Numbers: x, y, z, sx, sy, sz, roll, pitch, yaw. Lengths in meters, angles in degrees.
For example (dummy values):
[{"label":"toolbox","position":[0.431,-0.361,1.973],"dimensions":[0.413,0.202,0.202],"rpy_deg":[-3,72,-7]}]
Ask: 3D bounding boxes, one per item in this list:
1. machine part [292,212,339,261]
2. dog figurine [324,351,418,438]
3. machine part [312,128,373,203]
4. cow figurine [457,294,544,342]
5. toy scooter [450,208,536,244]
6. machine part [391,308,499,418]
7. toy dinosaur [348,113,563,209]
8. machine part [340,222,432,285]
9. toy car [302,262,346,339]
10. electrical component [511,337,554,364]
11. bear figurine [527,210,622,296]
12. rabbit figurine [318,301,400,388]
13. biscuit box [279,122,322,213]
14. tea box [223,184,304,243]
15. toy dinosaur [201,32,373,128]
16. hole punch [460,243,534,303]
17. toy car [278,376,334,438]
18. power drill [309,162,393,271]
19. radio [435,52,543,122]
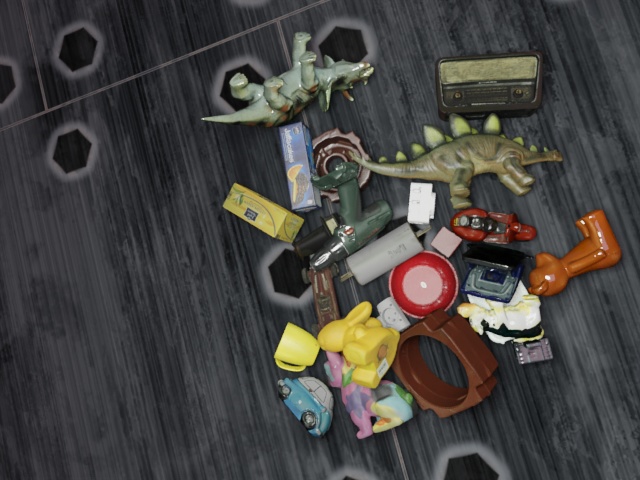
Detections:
[{"label":"machine part","position":[-0.003,-0.004,1.301],"dimensions":[0.139,0.039,0.084],"rpy_deg":[-32,88,7]},{"label":"dog figurine","position":[0.100,0.319,1.206],"dimensions":[0.191,0.108,0.219],"rpy_deg":[-39,72,40]},{"label":"machine part","position":[0.040,-0.177,1.292],"dimensions":[0.180,0.056,0.179],"rpy_deg":[-1,86,14]},{"label":"cow figurine","position":[0.377,0.168,1.125],"dimensions":[0.167,0.068,0.098],"rpy_deg":[-6,92,13]},{"label":"toy scooter","position":[0.376,-0.029,1.165],"dimensions":[0.184,0.135,0.075],"rpy_deg":[9,90,15]},{"label":"machine part","position":[0.261,0.262,1.151],"dimensions":[0.201,0.087,0.201],"rpy_deg":[53,137,10]},{"label":"toy dinosaur","position":[0.307,-0.174,1.189],"dimensions":[0.472,0.105,0.198],"rpy_deg":[-8,68,-4]},{"label":"machine part","position":[0.150,0.032,1.238],"dimensions":[0.243,0.079,0.079],"rpy_deg":[-30,80,12]},{"label":"toy car","position":[0.012,0.139,1.272],"dimensions":[0.089,0.053,0.202],"rpy_deg":[-14,76,14]},{"label":"electrical component","position":[0.452,0.233,1.139],"dimensions":[0.075,0.119,0.047],"rpy_deg":[-14,84,9]},{"label":"bear figurine","position":[0.520,0.036,1.140],"dimensions":[0.196,0.120,0.132],"rpy_deg":[-25,78,16]},{"label":"rabbit figurine","position":[0.075,0.211,1.165],"dimensions":[0.173,0.121,0.162],"rpy_deg":[7,51,41]},{"label":"biscuit box","position":[-0.046,-0.169,1.255],"dimensions":[0.063,0.059,0.202],"rpy_deg":[-11,83,15]},{"label":"tea box","position":[-0.135,-0.064,1.289],"dimensions":[0.170,0.098,0.068],"rpy_deg":[31,94,24]},{"label":"toy dinosaur","position":[-0.079,-0.328,1.228],"dimensions":[0.405,0.192,0.131],"rpy_deg":[-33,55,-11]},{"label":"hole punch","position":[0.360,0.065,1.120],"dimensions":[0.142,0.116,0.092],"rpy_deg":[10,114,33]},{"label":"toy car","position":[-0.022,0.376,1.256],"dimensions":[0.103,0.109,0.162],"rpy_deg":[-38,66,-15]},{"label":"power drill","position":[0.049,-0.056,1.209],"dimensions":[0.232,0.086,0.207],"rpy_deg":[-29,117,-12]},{"label":"radio","position":[0.377,-0.343,1.214],"dimensions":[0.230,0.073,0.131],"rpy_deg":[0,86,14]}]
